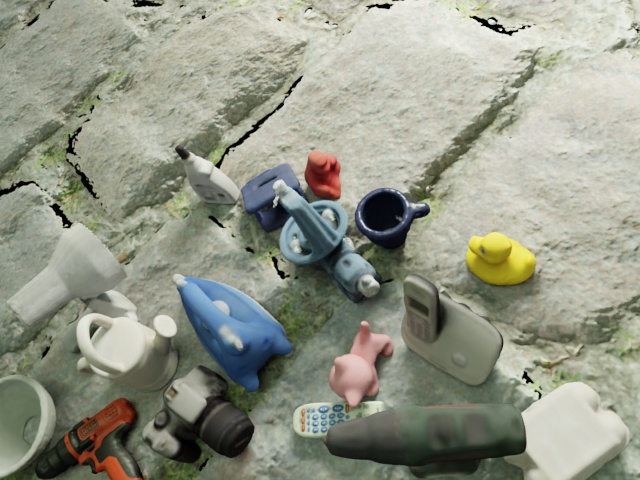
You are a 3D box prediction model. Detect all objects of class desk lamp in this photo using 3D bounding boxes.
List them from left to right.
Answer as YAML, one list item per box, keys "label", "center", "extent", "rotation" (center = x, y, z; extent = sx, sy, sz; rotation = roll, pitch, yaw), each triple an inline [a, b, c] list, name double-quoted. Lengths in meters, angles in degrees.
- label: "desk lamp"
  center: [-0.400, 0.098, 0.963]
  extent: [0.117, 0.214, 0.203]
  rotation: [32, 79, 28]

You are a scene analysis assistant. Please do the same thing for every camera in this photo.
- label: "camera"
  center: [-0.181, 0.282, 0.872]
  extent: [0.136, 0.101, 0.143]
  rotation: [29, 77, 27]

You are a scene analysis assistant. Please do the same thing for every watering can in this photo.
- label: "watering can"
  center: [-0.310, 0.170, 0.912]
  extent: [0.173, 0.194, 0.100]
  rotation: [-42, 61, -4]

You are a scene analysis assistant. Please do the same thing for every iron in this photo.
- label: "iron"
  center: [-0.171, 0.119, 0.922]
  extent: [0.257, 0.142, 0.119]
  rotation: [38, 81, 28]

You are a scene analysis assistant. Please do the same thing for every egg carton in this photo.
- label: "egg carton"
  center: [0.313, 0.259, 0.745]
  extent: [0.150, 0.069, 0.107]
  rotation: [-37, 60, -2]

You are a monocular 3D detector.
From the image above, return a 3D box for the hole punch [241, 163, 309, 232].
- label: "hole punch"
  center: [-0.088, -0.085, 1.021]
  extent: [0.108, 0.091, 0.101]
  rotation: [-29, 60, 3]

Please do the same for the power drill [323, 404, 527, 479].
- label: "power drill"
  center: [0.139, 0.255, 0.722]
  extent: [0.229, 0.209, 0.075]
  rotation: [-11, 63, 12]

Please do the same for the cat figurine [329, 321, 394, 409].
- label: "cat figurine"
  center: [0.054, 0.181, 0.836]
  extent: [0.067, 0.118, 0.128]
  rotation: [12, 70, 22]

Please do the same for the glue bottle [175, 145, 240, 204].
- label: "glue bottle"
  center: [-0.211, -0.119, 1.029]
  extent: [0.078, 0.173, 0.037]
  rotation: [5, 67, 20]

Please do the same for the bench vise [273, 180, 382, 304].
- label: "bench vise"
  center: [0.014, -0.007, 0.878]
  extent: [0.206, 0.220, 0.121]
  rotation: [24, 75, 26]

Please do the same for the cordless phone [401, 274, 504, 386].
- label: "cordless phone"
  center: [0.176, 0.118, 0.788]
  extent: [0.147, 0.185, 0.094]
  rotation: [27, 76, 27]

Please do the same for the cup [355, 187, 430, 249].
- label: "cup"
  center: [0.123, -0.028, 0.925]
  extent: [0.117, 0.095, 0.091]
  rotation: [-10, 63, 13]

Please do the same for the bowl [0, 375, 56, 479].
- label: "bowl"
  center: [-0.512, 0.320, 0.974]
  extent: [0.167, 0.075, 0.167]
  rotation: [-7, 64, 14]

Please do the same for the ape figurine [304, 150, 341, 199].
- label: "ape figurine"
  center: [0.002, -0.123, 1.010]
  extent: [0.076, 0.092, 0.078]
  rotation: [31, 78, 27]

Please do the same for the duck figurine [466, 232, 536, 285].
- label: "duck figurine"
  center: [0.271, 0.021, 0.861]
  extent: [0.104, 0.086, 0.077]
  rotation: [15, 71, 23]
